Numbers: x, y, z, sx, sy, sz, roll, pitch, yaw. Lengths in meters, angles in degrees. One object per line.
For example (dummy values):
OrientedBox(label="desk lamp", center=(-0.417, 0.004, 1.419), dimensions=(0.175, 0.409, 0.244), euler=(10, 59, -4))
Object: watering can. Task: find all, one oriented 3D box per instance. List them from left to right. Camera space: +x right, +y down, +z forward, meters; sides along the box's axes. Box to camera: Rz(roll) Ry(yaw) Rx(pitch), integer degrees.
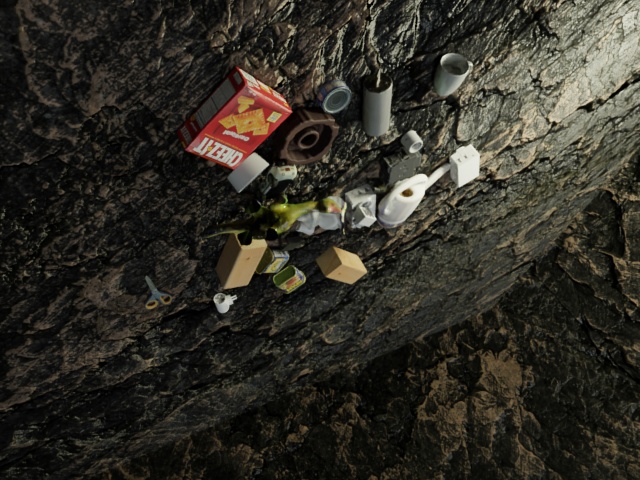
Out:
OrientedBox(label="watering can", center=(0.321, -0.158, 1.831), dimensions=(0.352, 0.105, 0.219), euler=(-26, 158, -36))

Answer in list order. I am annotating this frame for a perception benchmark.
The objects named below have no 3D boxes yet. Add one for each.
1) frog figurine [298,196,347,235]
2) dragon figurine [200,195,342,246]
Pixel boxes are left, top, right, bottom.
OrientedBox(label="frog figurine", center=(0.005, -0.085, 1.679), dimensions=(0.159, 0.125, 0.135), euler=(6, 161, 9))
OrientedBox(label="dragon figurine", center=(-0.130, -0.063, 1.511), dimensions=(0.408, 0.122, 0.244), euler=(-8, -177, 30))
